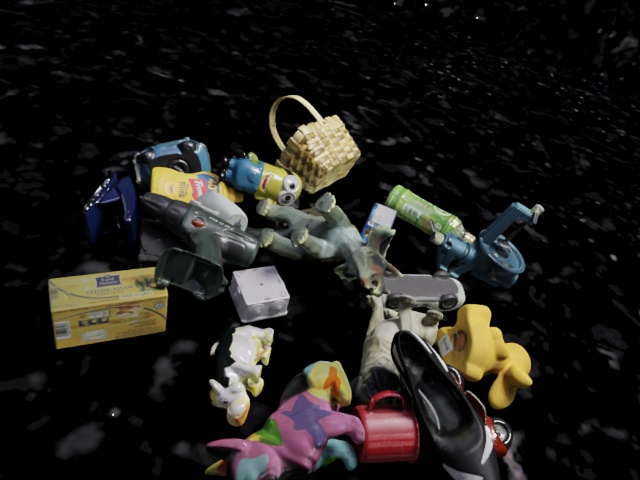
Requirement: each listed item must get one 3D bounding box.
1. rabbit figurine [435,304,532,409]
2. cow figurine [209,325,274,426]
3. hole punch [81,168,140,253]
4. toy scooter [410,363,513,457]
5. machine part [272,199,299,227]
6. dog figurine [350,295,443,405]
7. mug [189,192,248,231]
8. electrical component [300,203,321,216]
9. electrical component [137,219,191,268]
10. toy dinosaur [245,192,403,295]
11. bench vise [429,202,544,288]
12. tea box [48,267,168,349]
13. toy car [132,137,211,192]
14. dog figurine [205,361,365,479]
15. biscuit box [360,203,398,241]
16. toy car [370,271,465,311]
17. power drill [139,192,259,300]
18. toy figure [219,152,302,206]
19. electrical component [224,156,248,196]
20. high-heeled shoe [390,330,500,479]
[{"bbox_3d":[0.314,0.209,0.957,0.173,0.122,0.162,21,27,-27],"label":"rabbit figurine"},{"bbox_3d":[-0.134,0.204,0.835,0.098,0.068,0.167,13,36,3],"label":"cow figurine"},{"bbox_3d":[-0.371,-0.050,1.001,0.092,0.142,0.116,16,54,1],"label":"hole punch"},{"bbox_3d":[0.210,0.288,0.859,0.135,0.075,0.184,-28,61,-37],"label":"toy scooter"},{"bbox_3d":[-0.083,-0.072,1.197,0.084,0.039,0.139,14,37,-17],"label":"machine part"},{"bbox_3d":[0.133,0.207,0.929,0.172,0.121,0.190,27,66,-31],"label":"dog figurine"},{"bbox_3d":[-0.198,-0.049,1.056,0.107,0.081,0.109,25,-6,42],"label":"mug"},{"bbox_3d":[-0.011,-0.035,1.174,0.078,0.045,0.102,-17,49,-22],"label":"electrical component"},{"bbox_3d":[-0.284,0.008,1.018,0.115,0.058,0.134,4,42,-19],"label":"electrical component"},{"bbox_3d":[-0.008,0.001,1.039,0.192,0.131,0.405,36,-14,-36],"label":"toy dinosaur"},{"bbox_3d":[0.357,0.001,1.127,0.223,0.240,0.129,34,36,-5],"label":"bench vise"},{"bbox_3d":[-0.335,0.106,0.856,0.169,0.098,0.068,-6,45,-27],"label":"tea box"},{"bbox_3d":[-0.325,-0.165,1.180,0.162,0.109,0.103,-12,23,-14],"label":"toy car"},{"bbox_3d":[-0.056,0.270,0.762,0.219,0.108,0.192,-3,45,-19],"label":"dog figurine"},{"bbox_3d":[0.114,0.002,1.160,0.059,0.062,0.203,23,41,6],"label":"biscuit box"},{"bbox_3d":[0.195,0.103,1.080,0.202,0.056,0.073,2,48,-15],"label":"toy car"},{"bbox_3d":[-0.222,0.008,0.919,0.232,0.086,0.207,24,17,-13],"label":"power drill"},{"bbox_3d":[-0.124,-0.132,1.144,0.180,0.082,0.089,17,38,-14],"label":"toy figure"},{"bbox_3d":[-0.190,-0.137,1.224,0.075,0.047,0.119,18,40,2],"label":"electrical component"},{"bbox_3d":[0.180,0.239,0.760,0.086,0.145,0.249,-29,49,-6],"label":"high-heeled shoe"}]
